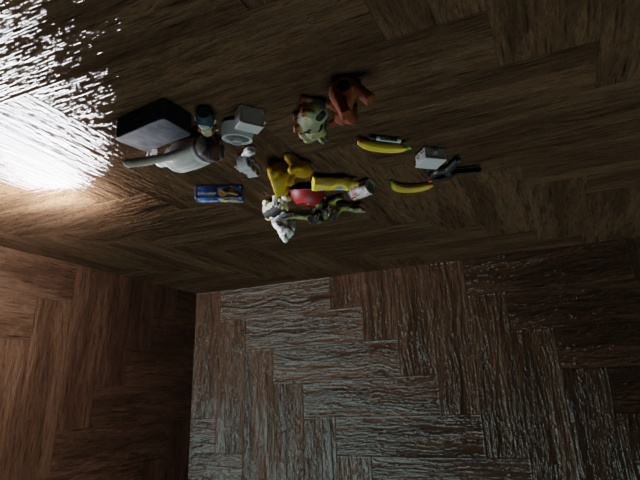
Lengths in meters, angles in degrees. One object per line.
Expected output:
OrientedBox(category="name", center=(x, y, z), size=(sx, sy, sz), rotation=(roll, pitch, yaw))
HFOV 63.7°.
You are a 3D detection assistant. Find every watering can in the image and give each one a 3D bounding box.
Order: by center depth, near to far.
OrientedBox(category="watering can", center=(-0.461, -0.280, 1.711), size=(0.223, 0.104, 0.350), rotation=(-14, -175, 25))

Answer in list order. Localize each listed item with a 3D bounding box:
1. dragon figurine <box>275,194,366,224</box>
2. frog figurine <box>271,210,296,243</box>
OrientedBox(category="dragon figurine", center=(0.007, -0.121, 2.399), size=(0.410, 0.123, 0.241), rotation=(-8, 172, 4))
OrientedBox(category="frog figurine", center=(-0.174, -0.058, 2.497), size=(0.122, 0.162, 0.136), rotation=(-11, 160, 30))
